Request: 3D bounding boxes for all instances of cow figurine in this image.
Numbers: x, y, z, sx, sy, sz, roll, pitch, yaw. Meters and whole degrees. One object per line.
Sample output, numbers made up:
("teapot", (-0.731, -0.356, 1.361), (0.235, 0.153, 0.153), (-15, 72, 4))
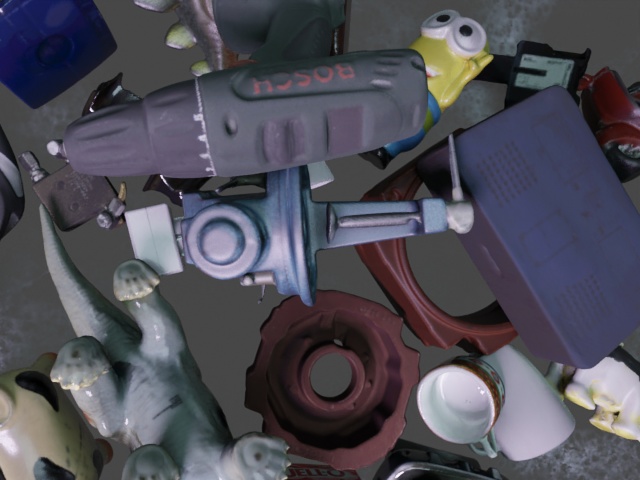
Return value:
("cow figurine", (0.336, 0.167, 0.595), (0.167, 0.068, 0.098), (32, 77, -9))
("cow figurine", (-0.227, 0.200, 0.454), (0.085, 0.127, 0.195), (-28, 91, -8))

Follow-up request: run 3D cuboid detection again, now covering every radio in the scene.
("radio", (0.206, -0.013, 0.487), (0.131, 0.073, 0.229), (-34, 95, -11))

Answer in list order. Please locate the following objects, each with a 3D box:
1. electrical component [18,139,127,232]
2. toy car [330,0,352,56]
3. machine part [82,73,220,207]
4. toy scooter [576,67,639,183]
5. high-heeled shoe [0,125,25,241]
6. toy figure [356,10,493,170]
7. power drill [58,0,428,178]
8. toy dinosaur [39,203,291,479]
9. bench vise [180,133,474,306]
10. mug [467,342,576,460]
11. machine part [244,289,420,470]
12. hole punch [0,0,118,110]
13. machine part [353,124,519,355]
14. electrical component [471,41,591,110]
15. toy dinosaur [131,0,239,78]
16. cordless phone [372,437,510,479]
("electrical component", (-0.226, -0.051, 0.504), (0.078, 0.045, 0.102), (-27, 93, -12))
("toy car", (0.010, -0.212, 0.533), (0.053, 0.089, 0.202), (5, 88, 5))
("machine part", (-0.162, -0.096, 0.513), (0.139, 0.039, 0.084), (42, 55, -1))
("toy scooter", (0.358, -0.143, 0.605), (0.184, 0.075, 0.135), (-18, 67, -22))
("high-heeled shoe", (-0.311, 0.001, 0.435), (0.086, 0.145, 0.248), (3, 89, -12))
("toy figure", (0.099, -0.155, 0.554), (0.082, 0.089, 0.180), (38, 90, -3))
("power drill", (-0.049, -0.126, 0.386), (0.232, 0.207, 0.085), (-5, 130, 0))
("toy dinosaur", (-0.136, 0.155, 0.460), (0.131, 0.192, 0.405), (-19, 56, -27))
("bench vise", (-0.002, -0.012, 0.443), (0.241, 0.223, 0.128), (-4, 85, 4))
("mug", (0.191, 0.167, 0.565), (0.109, 0.081, 0.107), (-29, 83, 3))
("machine part", (0.011, 0.134, 0.538), (0.179, 0.056, 0.179), (1, 87, -10))
("hole punch", (-0.252, -0.186, 0.474), (0.142, 0.116, 0.092), (-39, 103, -10))
("machine part", (0.154, -0.001, 0.555), (0.201, 0.087, 0.201), (-35, 95, -9))
("electrical component", (0.226, -0.174, 0.590), (0.119, 0.047, 0.074), (11, 83, 20))
("toy dinosaur", (-0.101, -0.330, 0.509), (0.199, 0.105, 0.471), (5, 88, -11))
("cordless phone", (0.135, 0.244, 0.488), (0.146, 0.184, 0.088), (19, 72, -9))
